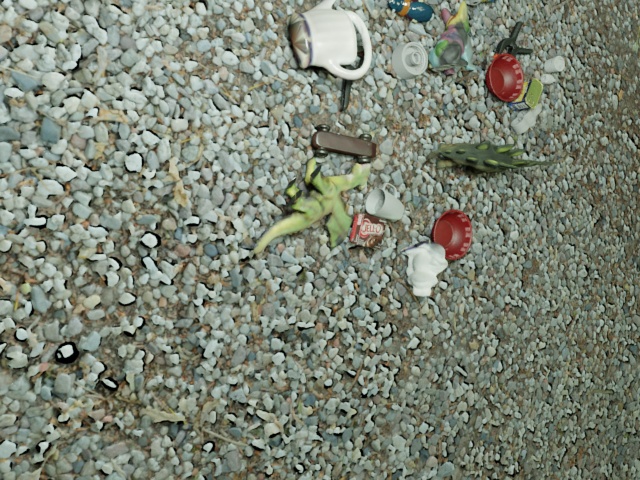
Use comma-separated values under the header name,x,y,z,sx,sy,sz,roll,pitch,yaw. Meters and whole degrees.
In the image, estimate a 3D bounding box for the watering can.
name,x,y,z,sx,sy,sz,roll,pitch,yaw
watering can,0.019,-0.591,1.411,0.225,0.351,0.102,-10,-13,-19

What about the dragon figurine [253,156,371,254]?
name,x,y,z,sx,sy,sz,roll,pitch,yaw
dragon figurine,0.004,-0.071,1.419,0.239,0.415,0.122,44,-17,-31

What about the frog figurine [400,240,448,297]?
name,x,y,z,sx,sy,sz,roll,pitch,yaw
frog figurine,0.324,0.088,1.563,0.136,0.161,0.123,-21,-13,32
